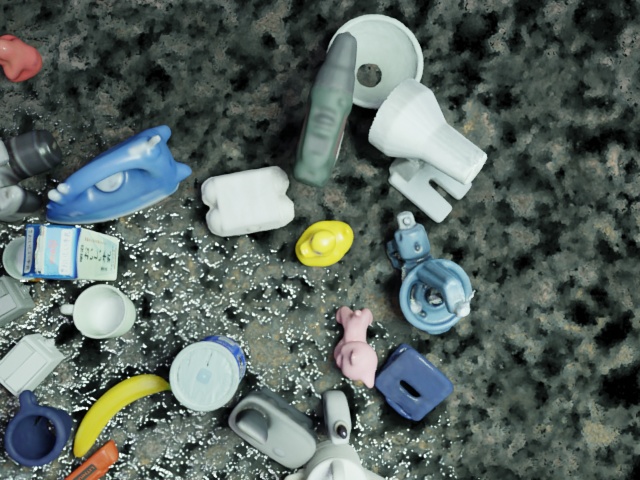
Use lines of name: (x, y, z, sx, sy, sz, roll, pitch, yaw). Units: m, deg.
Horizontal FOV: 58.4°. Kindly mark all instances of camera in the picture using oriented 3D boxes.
camera: (-0.500, -0.119, 0.943, 0.137, 0.100, 0.143, -22, 87, -5)

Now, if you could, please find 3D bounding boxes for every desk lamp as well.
desk lamp: (0.175, -0.142, 0.931, 0.203, 0.213, 0.118, 40, 84, 1)

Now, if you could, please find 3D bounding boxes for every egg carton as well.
egg carton: (-0.122, -0.065, 0.978, 0.150, 0.069, 0.107, -12, 86, -4)

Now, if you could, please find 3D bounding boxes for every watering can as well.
watering can: (0.033, 0.382, 0.887, 0.173, 0.194, 0.101, -20, 86, -5)

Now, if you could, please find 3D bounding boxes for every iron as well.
iron: (-0.350, -0.099, 0.930, 0.258, 0.141, 0.119, -29, 87, -5)

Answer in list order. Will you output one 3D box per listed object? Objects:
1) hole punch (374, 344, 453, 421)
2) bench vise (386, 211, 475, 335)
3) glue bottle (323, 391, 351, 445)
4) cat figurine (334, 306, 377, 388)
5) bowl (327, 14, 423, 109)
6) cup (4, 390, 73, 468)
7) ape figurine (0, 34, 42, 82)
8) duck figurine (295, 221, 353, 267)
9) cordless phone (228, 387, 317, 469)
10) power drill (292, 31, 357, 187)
hole punch: (0.154, 0.243, 0.958, 0.108, 0.091, 0.101, 41, 84, 1)
bench vise: (0.165, 0.060, 0.910, 0.121, 0.219, 0.207, -38, 88, -6)
glue bottle: (0.029, 0.289, 0.905, 0.037, 0.173, 0.078, -3, 85, -3)
cat figurine: (0.061, 0.175, 0.945, 0.067, 0.117, 0.128, 2, 85, -3)
bowl: (0.093, -0.303, 1.009, 0.167, 0.074, 0.167, 0, 85, -4)
cup: (-0.441, 0.292, 0.914, 0.091, 0.095, 0.118, -19, 86, -5)
ape figurine: (-0.519, -0.311, 0.963, 0.076, 0.092, 0.078, 7, 85, -3)
duck figurine: (0.009, 0.003, 0.972, 0.104, 0.086, 0.077, -25, 87, -5)
cordless phone: (-0.074, 0.307, 0.891, 0.147, 0.185, 0.094, 32, 84, 0)
power drill: (0.007, -0.192, 0.927, 0.075, 0.208, 0.230, 14, 84, -2)
